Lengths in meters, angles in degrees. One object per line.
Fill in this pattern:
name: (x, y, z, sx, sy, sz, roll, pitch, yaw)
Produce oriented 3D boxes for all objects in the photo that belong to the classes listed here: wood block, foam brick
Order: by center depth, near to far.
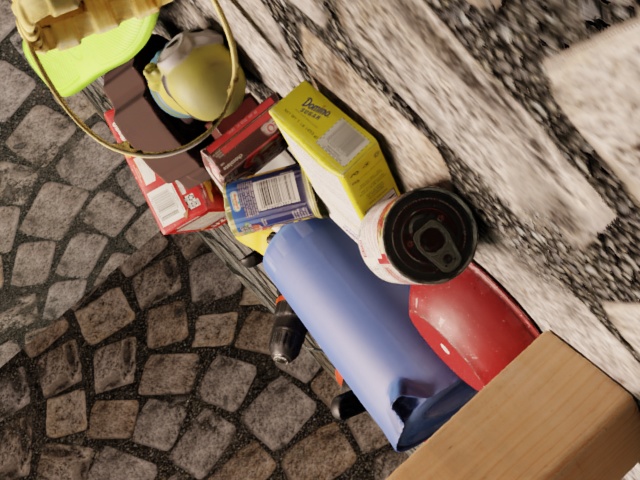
wood block: (0.133, 0.179, 0.785, 0.090, 0.206, 0.090, 41, 169, 42)
foam brick: (-0.084, -0.117, 1.119, 0.053, 0.051, 0.078, 50, 172, -11)

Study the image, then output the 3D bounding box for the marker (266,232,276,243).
marker: (-0.008, 0.001, 1.174, 0.121, 0.020, 0.020, 2, 143, 33)

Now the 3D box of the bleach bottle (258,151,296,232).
bleach bottle: (-0.078, -0.075, 1.262, 0.102, 0.068, 0.251, 52, 174, -20)

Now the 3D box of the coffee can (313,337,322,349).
coffee can: (0.036, 0.082, 1.239, 0.103, 0.102, 0.140, 47, 173, 10)

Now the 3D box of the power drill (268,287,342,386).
power drill: (0.008, 0.114, 1.384, 0.057, 0.184, 0.187, -7, 140, 33)

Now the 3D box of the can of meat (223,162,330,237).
can of meat: (-0.037, -0.039, 0.991, 0.102, 0.084, 0.057, -19, -85, -79)

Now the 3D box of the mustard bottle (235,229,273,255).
mustard bottle: (-0.031, 0.000, 1.271, 0.096, 0.058, 0.192, 3, -170, -22)

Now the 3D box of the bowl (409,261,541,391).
bowl: (0.125, 0.075, 0.890, 0.162, 0.055, 0.162, 48, 172, 8)

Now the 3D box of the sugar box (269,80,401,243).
sugar box: (0.026, -0.047, 0.879, 0.093, 0.048, 0.176, 45, 175, 31)

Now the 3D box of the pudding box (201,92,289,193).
pudding box: (-0.068, -0.090, 1.024, 0.039, 0.090, 0.113, 51, 174, 1)

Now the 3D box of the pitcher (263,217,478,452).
pitcher: (0.059, 0.077, 1.058, 0.243, 0.144, 0.149, 49, 160, 23)

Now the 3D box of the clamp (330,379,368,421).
clamp: (0.068, 0.167, 1.171, 0.210, 0.164, 0.036, -166, 80, -73)

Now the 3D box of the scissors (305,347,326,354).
scissors: (0.089, 0.140, 1.180, 0.201, 0.016, 0.096, 12, 179, -37)

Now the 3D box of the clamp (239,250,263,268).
clamp: (-0.073, -0.010, 1.511, 0.171, 0.039, 0.120, 18, -120, -62)

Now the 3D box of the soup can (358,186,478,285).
soup can: (0.068, -0.001, 0.778, 0.068, 0.068, 0.102, 49, 173, -4)

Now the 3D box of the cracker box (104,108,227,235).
cracker box: (-0.174, -0.097, 1.351, 0.164, 0.072, 0.213, 63, -170, 2)
